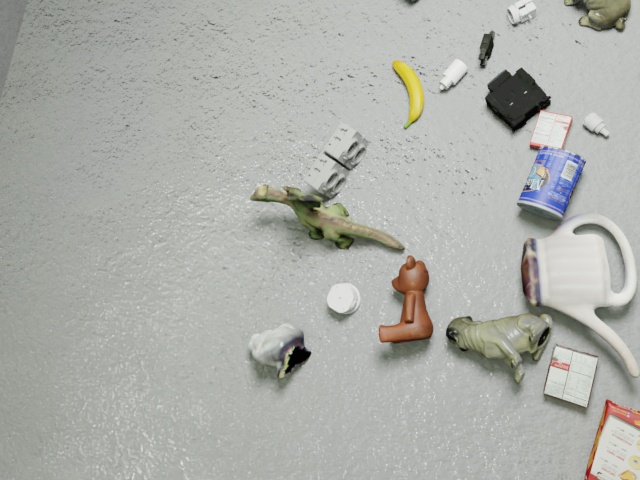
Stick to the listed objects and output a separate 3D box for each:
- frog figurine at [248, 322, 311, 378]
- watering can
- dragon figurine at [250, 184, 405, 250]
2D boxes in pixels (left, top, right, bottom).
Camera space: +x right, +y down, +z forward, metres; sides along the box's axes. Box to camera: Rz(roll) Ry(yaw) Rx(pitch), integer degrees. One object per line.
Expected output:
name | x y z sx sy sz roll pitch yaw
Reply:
frog figurine | -0.121 0.274 1.367 0.161 0.120 0.139 26 59 34
watering can | 0.551 0.108 1.097 0.224 0.103 0.353 -4 70 22
dragon figurine | 0.004 -0.066 1.310 0.412 0.240 0.123 16 84 27
